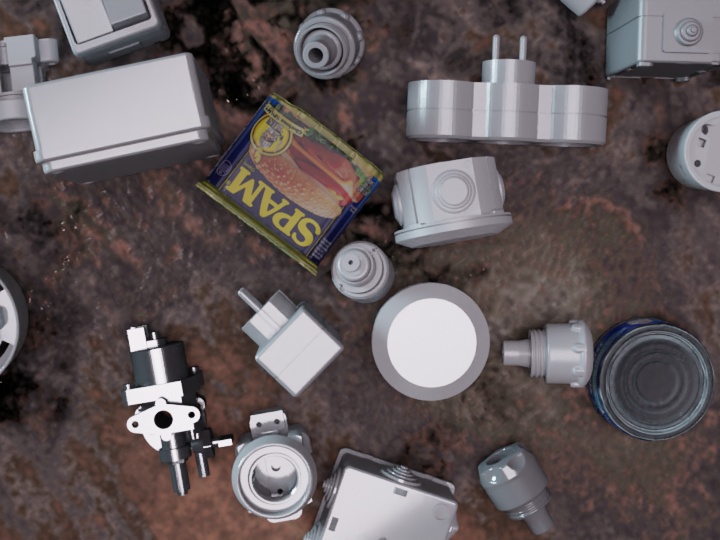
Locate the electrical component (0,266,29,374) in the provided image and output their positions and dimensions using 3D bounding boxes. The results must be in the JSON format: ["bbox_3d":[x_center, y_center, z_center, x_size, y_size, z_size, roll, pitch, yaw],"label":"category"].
[{"bbox_3d":[-0.275,0.034,0.725,0.099,0.064,0.099,0,93,-3],"label":"electrical component"}]

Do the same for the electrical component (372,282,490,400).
[{"bbox_3d":[0.047,0.048,0.748,0.080,0.051,0.080,0,93,-3],"label":"electrical component"}]

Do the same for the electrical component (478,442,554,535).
[{"bbox_3d":[0.115,0.157,0.762,0.043,0.043,0.062,-32,95,-1],"label":"electrical component"}]

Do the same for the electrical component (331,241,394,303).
[{"bbox_3d":[0.000,0.000,0.733,0.040,0.078,0.040,-1,83,9],"label":"electrical component"}]

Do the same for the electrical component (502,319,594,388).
[{"bbox_3d":[0.132,0.059,0.757,0.062,0.048,0.048,0,93,4],"label":"electrical component"}]

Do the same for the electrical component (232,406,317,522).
[{"bbox_3d":[-0.059,0.139,0.745,0.058,0.057,0.078,-9,94,-2],"label":"electrical component"}]

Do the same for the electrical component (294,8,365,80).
[{"bbox_3d":[-0.024,-0.149,0.726,0.048,0.062,0.048,3,111,8],"label":"electrical component"}]

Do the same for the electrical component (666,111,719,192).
[{"bbox_3d":[0.246,-0.082,0.753,0.055,0.047,0.055,0,93,-3],"label":"electrical component"}]

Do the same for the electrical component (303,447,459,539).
[{"bbox_3d":[0.015,0.183,0.755,0.100,0.048,0.099,19,92,-4],"label":"electrical component"}]

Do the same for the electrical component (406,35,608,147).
[{"bbox_3d":[0.102,-0.125,0.741,0.138,0.052,0.073,2,93,-3],"label":"electrical component"}]

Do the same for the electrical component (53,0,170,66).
[{"bbox_3d":[-0.175,-0.194,0.719,0.062,0.061,0.096,-20,94,-1],"label":"electrical component"}]

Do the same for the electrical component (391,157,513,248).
[{"bbox_3d":[0.061,-0.045,0.730,0.080,0.080,0.051,-9,88,-2],"label":"electrical component"}]

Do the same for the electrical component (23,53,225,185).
[{"bbox_3d":[-0.150,-0.097,0.702,0.109,0.109,0.056,-12,91,-2],"label":"electrical component"}]

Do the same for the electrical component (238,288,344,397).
[{"bbox_3d":[-0.055,0.040,0.735,0.077,0.065,0.047,44,90,-4],"label":"electrical component"}]

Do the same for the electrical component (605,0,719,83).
[{"bbox_3d":[0.208,-0.163,0.722,0.062,0.096,0.061,1,93,-3],"label":"electrical component"}]

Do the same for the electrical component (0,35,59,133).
[{"bbox_3d":[-0.236,-0.125,0.728,0.066,0.048,0.055,-7,86,-3],"label":"electrical component"}]

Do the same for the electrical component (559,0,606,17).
[{"bbox_3d":[0.142,-0.211,0.744,0.078,0.040,0.040,39,91,-4],"label":"electrical component"}]
